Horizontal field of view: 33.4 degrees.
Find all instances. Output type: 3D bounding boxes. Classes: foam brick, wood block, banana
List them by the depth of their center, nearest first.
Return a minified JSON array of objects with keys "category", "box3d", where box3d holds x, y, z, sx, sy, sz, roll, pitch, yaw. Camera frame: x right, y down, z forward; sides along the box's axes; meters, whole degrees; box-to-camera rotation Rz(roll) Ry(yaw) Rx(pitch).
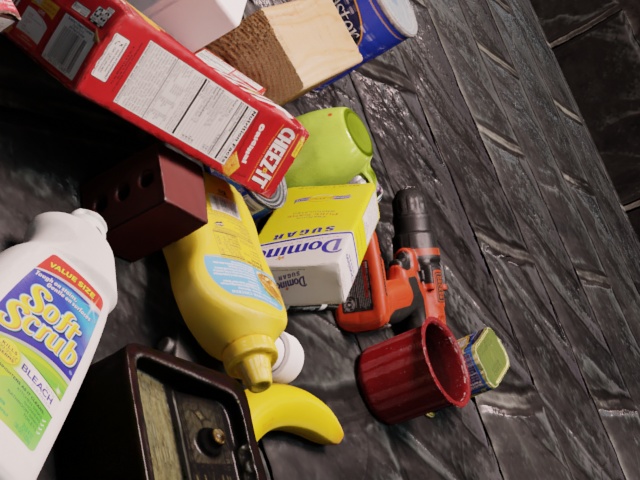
[{"category":"foam brick","box3d":[-0.129,-0.027,0.789,0.051,0.078,0.053,32,38,-50]},{"category":"banana","box3d":[-0.037,0.148,0.848,0.197,0.037,0.069,-5,87,-63]},{"category":"wood block","box3d":[-0.039,-0.193,1.125,0.090,0.091,0.205,61,24,-6]}]

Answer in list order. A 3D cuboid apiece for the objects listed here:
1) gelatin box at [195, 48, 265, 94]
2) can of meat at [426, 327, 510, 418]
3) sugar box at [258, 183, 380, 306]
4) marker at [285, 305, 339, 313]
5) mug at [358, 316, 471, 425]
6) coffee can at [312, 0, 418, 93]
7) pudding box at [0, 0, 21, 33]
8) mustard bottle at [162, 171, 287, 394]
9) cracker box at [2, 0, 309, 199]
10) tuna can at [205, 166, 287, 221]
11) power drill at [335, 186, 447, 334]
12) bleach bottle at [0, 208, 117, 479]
[{"category":"gelatin box","box3d":[-0.099,-0.139,0.993,0.073,0.030,0.089,33,26,2]},{"category":"can of meat","box3d":[0.153,0.142,1.167,0.057,0.084,0.102,62,24,-2]},{"category":"sugar box","box3d":[-0.006,0.001,0.979,0.176,0.093,0.048,-62,145,-63]},{"category":"marker","box3d":[-0.014,0.058,1.001,0.120,0.020,0.020,5,61,-62]},{"category":"mug","box3d":[0.097,0.133,1.062,0.117,0.082,0.093,4,64,-61]},{"category":"coffee can","box3d":[0.029,-0.252,1.259,0.102,0.140,0.103,45,30,-34]},{"category":"pudding box","box3d":[-0.247,-0.144,0.635,0.090,0.114,0.039,63,21,0]},{"category":"mustard bottle","box3d":[-0.073,0.034,0.820,0.096,0.058,0.192,24,33,-46]},{"category":"cracker box","box3d":[-0.130,-0.128,0.811,0.164,0.072,0.213,37,6,40]},{"category":"tuna can","box3d":[-0.069,-0.061,0.997,0.086,0.034,0.086,45,30,-34]},{"category":"power drill","box3d":[0.077,0.027,1.131,0.187,0.057,0.184,5,75,-59]},{"category":"bleach bottle","box3d":[-0.180,0.049,0.633,0.102,0.068,0.250,52,24,-22]}]
